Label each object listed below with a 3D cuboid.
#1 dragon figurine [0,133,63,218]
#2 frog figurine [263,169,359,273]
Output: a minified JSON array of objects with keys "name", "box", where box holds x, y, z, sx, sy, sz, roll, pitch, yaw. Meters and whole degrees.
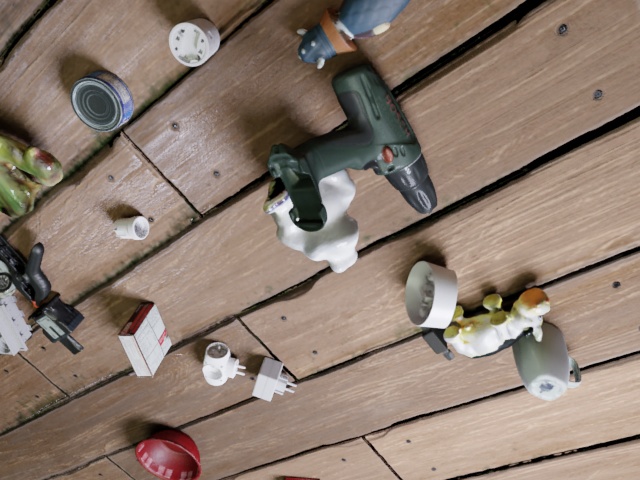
[{"name":"dragon figurine","box":[-0.588,-0.124,0.857,0.409,0.125,0.238,-5,129,27]},{"name":"frog figurine","box":[0.002,-0.037,0.744,0.157,0.139,0.123,49,163,-26]}]
